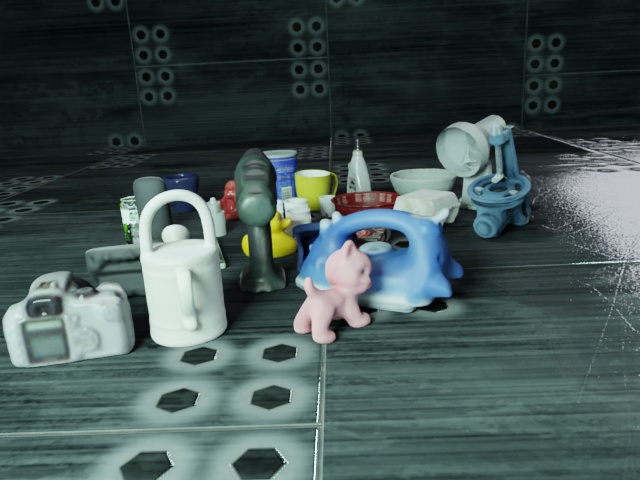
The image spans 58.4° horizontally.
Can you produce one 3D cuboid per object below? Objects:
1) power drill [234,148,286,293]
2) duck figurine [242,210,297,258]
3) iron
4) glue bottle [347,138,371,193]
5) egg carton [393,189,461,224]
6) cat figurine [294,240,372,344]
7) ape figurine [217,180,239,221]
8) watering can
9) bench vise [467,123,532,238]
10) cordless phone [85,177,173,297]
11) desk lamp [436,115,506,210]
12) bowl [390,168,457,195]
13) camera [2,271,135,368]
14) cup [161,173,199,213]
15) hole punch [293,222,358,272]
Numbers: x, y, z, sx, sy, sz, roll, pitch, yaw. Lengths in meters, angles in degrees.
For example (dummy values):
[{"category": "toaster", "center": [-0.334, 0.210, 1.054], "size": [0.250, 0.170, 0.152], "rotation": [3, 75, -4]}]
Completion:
[{"category": "power drill", "center": [-0.100, -0.032, 0.919], "size": [0.075, 0.208, 0.229], "rotation": [-5, 16, -7]}, {"category": "duck figurine", "center": [-0.096, -0.015, 1.078], "size": [0.105, 0.086, 0.077], "rotation": [-9, 17, -20]}, {"category": "iron", "center": [0.075, 0.016, 0.846], "size": [0.257, 0.141, 0.119], "rotation": [4, 18, 23]}, {"category": "glue bottle", "center": [0.092, -0.160, 1.390], "size": [0.037, 0.173, 0.078], "rotation": [-11, 18, -26]}, {"category": "egg carton", "center": [0.228, -0.065, 1.228], "size": [0.107, 0.069, 0.151], "rotation": [11, 21, 39]}, {"category": "cat figurine", "center": [0.023, 0.058, 0.752], "size": [0.067, 0.118, 0.128], "rotation": [13, 22, 43]}, {"category": "ape figurine", "center": [-0.209, -0.096, 1.365], "size": [0.077, 0.092, 0.076], "rotation": [6, 18, 27]}, {"category": "watering can", "center": [-0.184, 0.029, 0.749], "size": [0.101, 0.194, 0.172], "rotation": [-15, 20, -36]}, {"category": "bench vise", "center": [0.365, -0.129, 1.156], "size": [0.121, 0.220, 0.208], "rotation": [4, 18, 22]}, {"category": "cordless phone", "center": [-0.297, -0.008, 0.909], "size": [0.147, 0.185, 0.094], "rotation": [-6, 17, -9]}, {"category": "desk lamp", "center": [0.370, -0.178, 1.334], "size": [0.204, 0.214, 0.117], "rotation": [-17, 21, -40]}, {"category": "bowl", "center": [0.260, -0.131, 1.439], "size": [0.167, 0.075, 0.167], "rotation": [-2, 16, 1]}, {"category": "camera", "center": [-0.316, 0.086, 0.742], "size": [0.143, 0.101, 0.136], "rotation": [-6, 17, -10]}, {"category": "cup", "center": [-0.361, -0.119, 1.463], "size": [0.117, 0.095, 0.092], "rotation": [8, 19, 33]}, {"category": "hole punch", "center": [0.009, 0.004, 0.989], "size": [0.108, 0.091, 0.101], "rotation": [0, 16, 8]}]
